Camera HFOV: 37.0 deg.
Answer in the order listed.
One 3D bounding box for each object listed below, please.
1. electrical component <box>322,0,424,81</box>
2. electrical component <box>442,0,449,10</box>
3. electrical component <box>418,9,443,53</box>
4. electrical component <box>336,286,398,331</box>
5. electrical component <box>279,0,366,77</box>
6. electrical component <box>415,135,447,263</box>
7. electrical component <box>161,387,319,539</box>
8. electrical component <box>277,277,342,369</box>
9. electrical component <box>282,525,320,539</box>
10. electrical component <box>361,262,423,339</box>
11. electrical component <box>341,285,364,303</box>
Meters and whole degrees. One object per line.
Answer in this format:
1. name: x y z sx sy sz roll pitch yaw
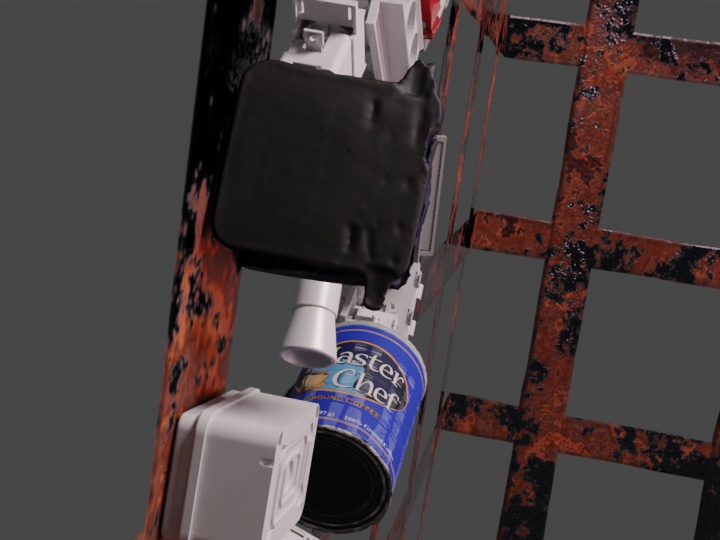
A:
1. electrical component: 0.008 -0.176 0.760 0.121 0.063 0.078 74 27 -69
2. electrical component: 0.063 -0.279 1.036 0.055 0.047 0.055 10 90 -81
3. electrical component: 0.046 -0.252 0.961 0.099 0.048 0.099 -69 166 -48
4. electrical component: 0.001 0.061 0.966 0.042 0.064 0.081 -68 165 -49
5. electrical component: -0.025 -0.131 0.681 0.081 0.042 0.063 87 19 -51
6. electrical component: 0.034 -0.074 1.015 0.063 0.079 0.121 -109 -159 -60
7. electrical component: -0.067 0.116 0.628 0.113 0.057 0.078 -9 108 -80
8. electrical component: -0.035 0.035 0.798 0.044 0.044 0.065 79 17 -65
9. electrical component: -0.059 0.207 0.708 0.061 0.096 0.061 -53 -171 36
10. electrical component: 0.023 0.048 1.086 0.078 0.063 0.121 74 27 -69
11. electrical component: 0.000 0.000 0.974 0.040 0.040 0.046 -70 162 -46
